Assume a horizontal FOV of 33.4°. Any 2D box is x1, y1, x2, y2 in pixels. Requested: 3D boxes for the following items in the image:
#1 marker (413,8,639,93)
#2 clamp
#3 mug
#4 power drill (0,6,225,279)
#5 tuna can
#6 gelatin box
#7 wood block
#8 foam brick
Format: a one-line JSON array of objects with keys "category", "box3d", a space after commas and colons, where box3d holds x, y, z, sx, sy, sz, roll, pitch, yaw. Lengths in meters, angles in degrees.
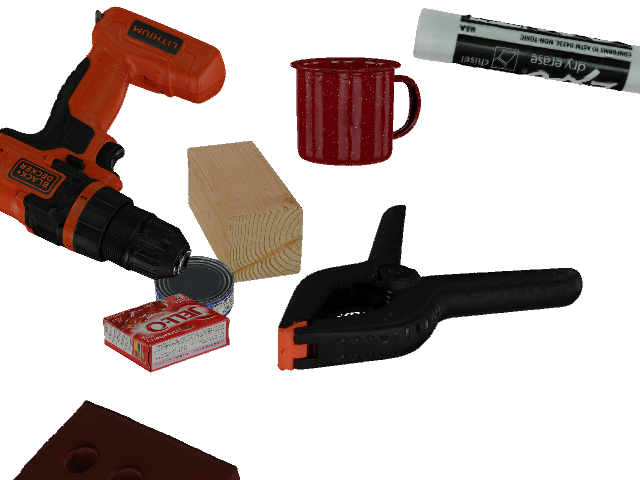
[{"category": "marker", "box3d": [0.096, -0.068, 0.399, 0.121, 0.020, 0.020, 11, 1, 6]}, {"category": "clamp", "box3d": [0.045, 0.030, 0.700, 0.209, 0.036, 0.165, -19, 31, -35]}, {"category": "mug", "box3d": [0.032, -0.111, 0.910, 0.117, 0.081, 0.093, -7, 17, -24]}, {"category": "power drill", "box3d": [-0.144, -0.073, 0.776, 0.184, 0.187, 0.057, 25, -30, 9]}, {"category": "tuna can", "box3d": [-0.136, 0.055, 1.154, 0.086, 0.034, 0.086, 2, 35, -2]}, {"category": "gelatin box", "box3d": [-0.137, 0.080, 0.951, 0.089, 0.030, 0.073, -17, 28, -39]}, {"category": "wood block", "box3d": [-0.097, -0.040, 1.321, 0.090, 0.090, 0.206, -8, 30, -18]}, {"category": "foam brick", "box3d": [-0.075, 0.111, 0.426, 0.078, 0.051, 0.052, 18, 44, 23]}]
